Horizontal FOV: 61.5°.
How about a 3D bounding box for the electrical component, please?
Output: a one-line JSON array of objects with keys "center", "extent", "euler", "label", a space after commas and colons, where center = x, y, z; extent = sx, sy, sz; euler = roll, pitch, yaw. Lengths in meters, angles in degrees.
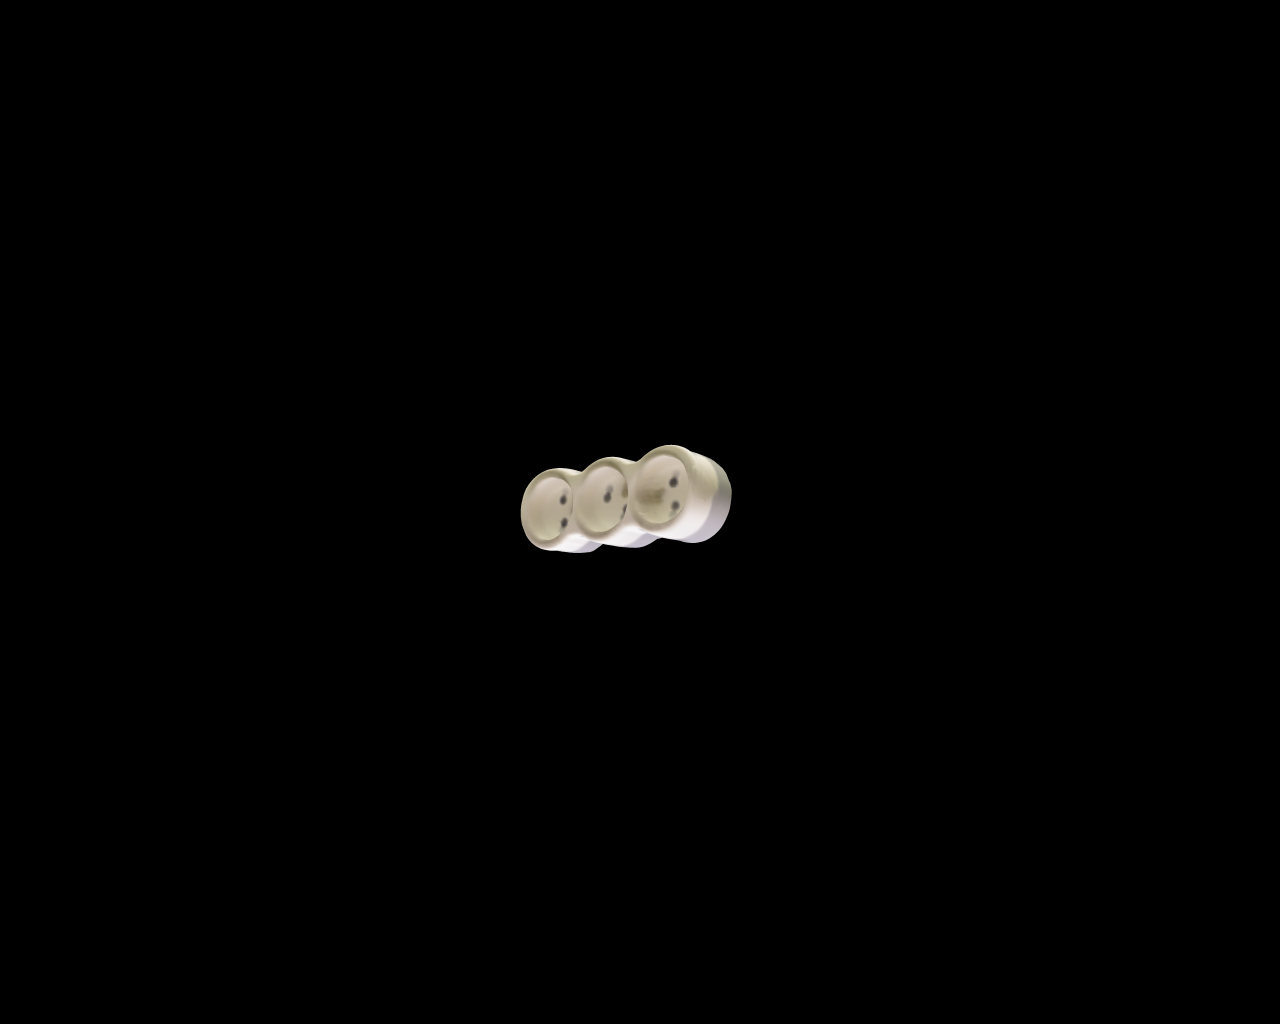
[{"center": [0.001, -0.003, 0.650], "extent": [0.138, 0.052, 0.074], "euler": [-8, -13, 39], "label": "electrical component"}]
